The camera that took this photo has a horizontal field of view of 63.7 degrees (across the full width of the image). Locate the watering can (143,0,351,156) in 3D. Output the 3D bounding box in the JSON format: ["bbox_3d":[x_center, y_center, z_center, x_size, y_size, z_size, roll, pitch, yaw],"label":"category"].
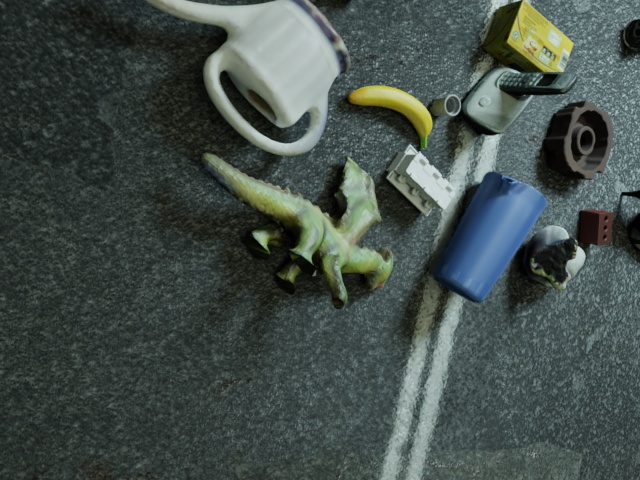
[{"bbox_3d":[-0.092,-0.291,0.771,0.226,0.104,0.343,-48,116,-15],"label":"watering can"}]

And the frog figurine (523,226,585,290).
[{"bbox_3d":[0.523,0.034,1.151,0.160,0.122,0.137,-16,99,-61],"label":"frog figurine"}]

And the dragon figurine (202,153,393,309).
[{"bbox_3d":[0.003,-0.044,0.876,0.247,0.122,0.404,-51,118,-31],"label":"dragon figurine"}]
